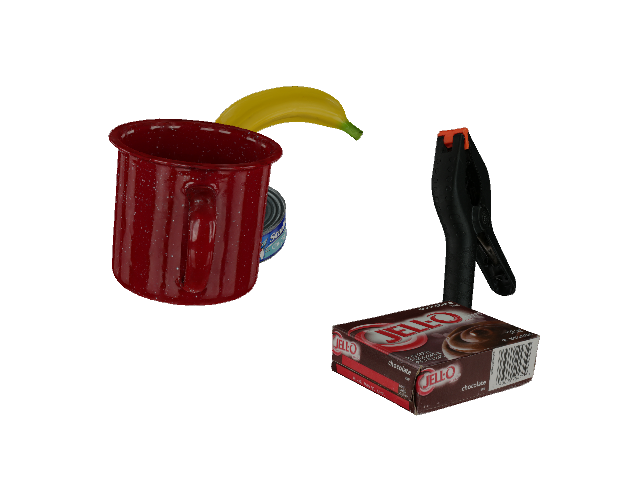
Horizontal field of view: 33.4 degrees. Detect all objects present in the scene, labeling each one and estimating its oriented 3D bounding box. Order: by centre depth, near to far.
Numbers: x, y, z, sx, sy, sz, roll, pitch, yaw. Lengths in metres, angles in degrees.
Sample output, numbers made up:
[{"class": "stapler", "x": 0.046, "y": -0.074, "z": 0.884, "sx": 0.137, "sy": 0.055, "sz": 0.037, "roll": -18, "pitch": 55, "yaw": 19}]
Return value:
[{"class": "mug", "x": -0.068, "y": -0.012, "z": 0.574, "sx": 0.093, "sy": 0.081, "sz": 0.117, "roll": 2, "pitch": 20, "yaw": -15}, {"class": "pudding box", "x": 0.077, "y": 0.077, "z": 0.725, "sx": 0.113, "sy": 0.039, "sz": 0.090, "roll": -7, "pitch": 18, "yaw": -36}, {"class": "tuna can", "x": -0.072, "y": -0.014, "z": 0.928, "sx": 0.086, "sy": 0.034, "sz": 0.086, "roll": -1, "pitch": 38, "yaw": 1}, {"class": "clamp", "x": 0.126, "y": -0.009, "z": 0.938, "sx": 0.039, "sy": 0.171, "sz": 0.120, "roll": -10, "pitch": 16, "yaw": 30}, {"class": "banana", "x": -0.043, "y": -0.128, "z": 1.104, "sx": 0.197, "sy": 0.037, "sz": 0.070, "roll": -11, "pitch": 52, "yaw": -37}]
